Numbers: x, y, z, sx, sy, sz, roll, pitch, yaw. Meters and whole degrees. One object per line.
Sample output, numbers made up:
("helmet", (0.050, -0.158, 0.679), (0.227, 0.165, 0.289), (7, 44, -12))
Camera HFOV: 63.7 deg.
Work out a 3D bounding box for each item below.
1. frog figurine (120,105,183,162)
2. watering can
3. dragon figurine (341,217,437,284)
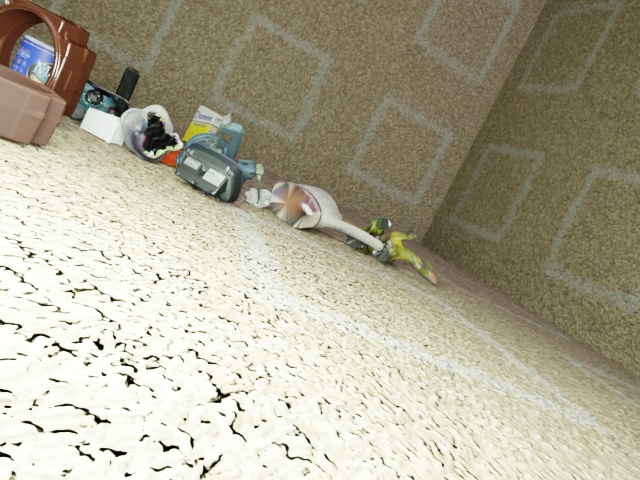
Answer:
("frog figurine", (-0.402, -0.258, 1.204), (0.136, 0.122, 0.162), (27, 9, -42))
("watering can", (0.004, -0.069, 1.377), (0.350, 0.103, 0.225), (34, 14, 18))
("dragon figurine", (0.167, 0.017, 1.547), (0.413, 0.123, 0.239), (27, -12, 20))
